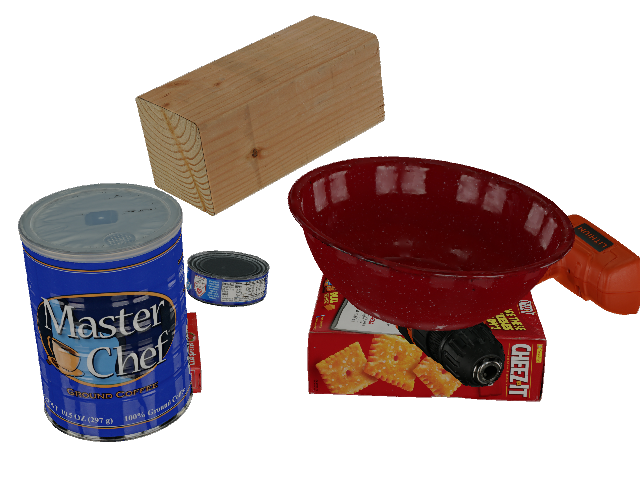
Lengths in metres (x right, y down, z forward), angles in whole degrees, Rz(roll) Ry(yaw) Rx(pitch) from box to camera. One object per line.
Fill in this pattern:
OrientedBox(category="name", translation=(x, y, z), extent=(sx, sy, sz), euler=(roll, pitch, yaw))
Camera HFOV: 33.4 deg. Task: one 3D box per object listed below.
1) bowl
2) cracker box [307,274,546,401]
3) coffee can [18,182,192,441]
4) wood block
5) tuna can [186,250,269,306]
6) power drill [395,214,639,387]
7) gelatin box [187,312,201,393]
OrientedBox(category="bowl", translation=(0.059, 0.006, 0.610), extent=(0.162, 0.055, 0.162), euler=(5, 25, -3))
OrientedBox(category="cracker box", translation=(0.100, 0.092, 1.035), extent=(0.214, 0.072, 0.164), euler=(2, 17, 4))
OrientedBox(category="coffee can", translation=(-0.139, 0.046, 0.707), extent=(0.103, 0.140, 0.103), euler=(0, 27, 0))
OrientedBox(category="wood block", translation=(-0.048, -0.116, 0.949), extent=(0.205, 0.091, 0.090), euler=(-31, 40, -31))
OrientedBox(category="tuna can", translation=(-0.097, 0.040, 1.117), extent=(0.086, 0.034, 0.086), euler=(5, 17, -2))
OrientedBox(category="power drill", translation=(0.148, 0.040, 0.818), extent=(0.187, 0.057, 0.185), euler=(-10, 28, -16))
OrientedBox(category="gelatin box", translation=(-0.139, 0.094, 0.901), extent=(0.073, 0.030, 0.089), euler=(-2, 28, -8))
